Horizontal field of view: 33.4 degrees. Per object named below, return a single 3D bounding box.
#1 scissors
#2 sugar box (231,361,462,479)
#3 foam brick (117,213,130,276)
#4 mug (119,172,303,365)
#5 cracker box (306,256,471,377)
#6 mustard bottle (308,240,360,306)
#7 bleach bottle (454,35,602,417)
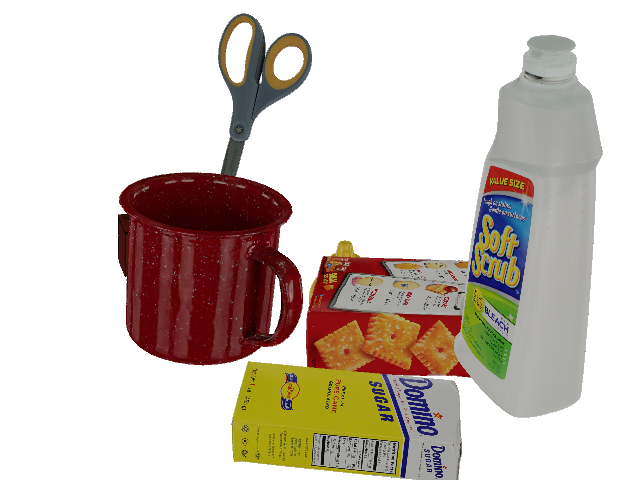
[{"bbox_3d":[-0.055,-0.109,0.986,0.096,0.202,0.016,-1,-2,6],"label":"scissors"},{"bbox_3d":[0.022,0.142,0.849,0.176,0.048,0.093,2,25,4],"label":"sugar box"},{"bbox_3d":[-0.172,0.002,1.123,0.078,0.051,0.053,-4,23,-18],"label":"foam brick"},{"bbox_3d":[-0.056,0.019,0.584,0.117,0.081,0.093,22,27,33],"label":"mug"},{"bbox_3d":[0.099,0.074,1.049,0.214,0.072,0.164,2,17,5],"label":"cracker box"},{"bbox_3d":[0.033,0.092,1.440,0.096,0.192,0.058,-2,20,-6],"label":"mustard bottle"},{"bbox_3d":[0.135,-0.011,0.692,0.068,0.251,0.103,-12,32,-16],"label":"bleach bottle"}]
